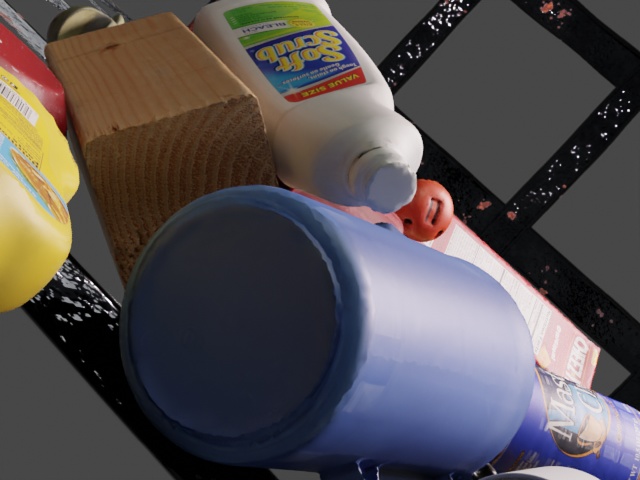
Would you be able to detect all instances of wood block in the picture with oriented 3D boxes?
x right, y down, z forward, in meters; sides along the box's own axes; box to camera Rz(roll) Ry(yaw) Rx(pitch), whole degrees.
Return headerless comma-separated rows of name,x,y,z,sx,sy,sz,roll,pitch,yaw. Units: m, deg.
wood block,-0.096,-0.060,0.618,0.206,0.090,0.090,-129,-156,-60

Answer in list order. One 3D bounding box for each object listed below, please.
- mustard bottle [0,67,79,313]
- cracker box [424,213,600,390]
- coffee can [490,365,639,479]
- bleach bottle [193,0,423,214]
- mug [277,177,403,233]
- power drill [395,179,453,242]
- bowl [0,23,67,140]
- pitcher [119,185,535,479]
mustard bottle,-0.129,-0.022,0.362,0.096,0.058,0.192,43,4,-20
cracker box,0.109,0.073,0.926,0.213,0.072,0.164,40,-37,-18
coffee can,0.170,0.153,0.824,0.140,0.103,0.103,25,11,-19
bleach bottle,0.000,-0.082,0.629,0.251,0.102,0.068,-128,-147,-56
mug,-0.004,0.001,0.675,0.081,0.093,0.117,41,40,-15
power drill,-0.014,-0.047,0.814,0.187,0.057,0.185,17,-4,-24
bowl,-0.179,-0.082,0.523,0.162,0.055,0.162,42,5,-5
pitcher,0.016,0.061,0.503,0.149,0.145,0.242,31,3,25
